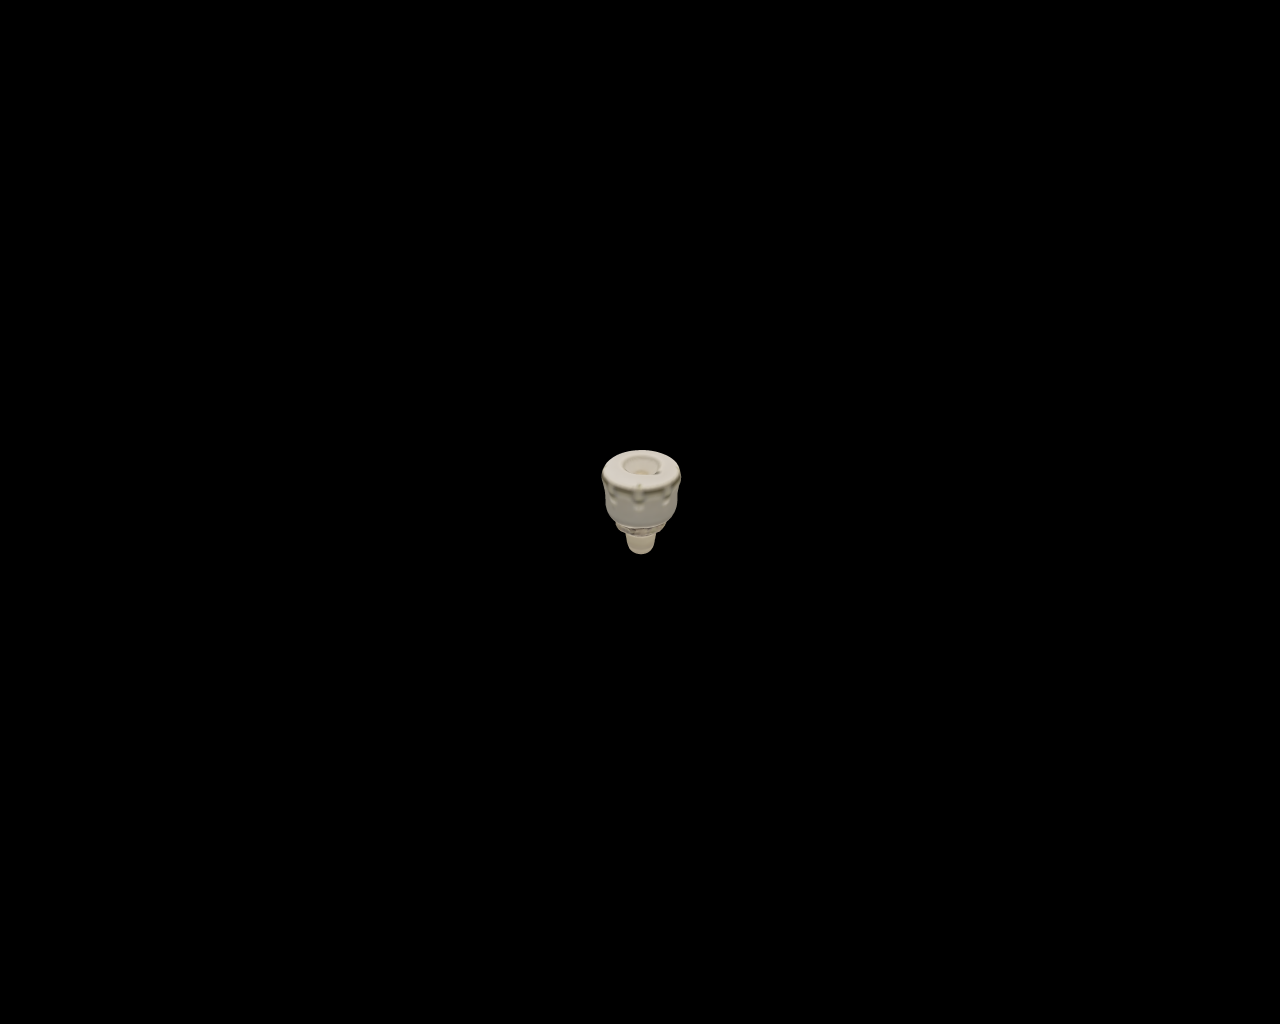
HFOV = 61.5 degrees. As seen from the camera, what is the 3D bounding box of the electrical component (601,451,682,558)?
[{"bbox_3d":[0.001,-0.003,0.650,0.048,0.062,0.048,0,31,0],"label":"electrical component"}]
